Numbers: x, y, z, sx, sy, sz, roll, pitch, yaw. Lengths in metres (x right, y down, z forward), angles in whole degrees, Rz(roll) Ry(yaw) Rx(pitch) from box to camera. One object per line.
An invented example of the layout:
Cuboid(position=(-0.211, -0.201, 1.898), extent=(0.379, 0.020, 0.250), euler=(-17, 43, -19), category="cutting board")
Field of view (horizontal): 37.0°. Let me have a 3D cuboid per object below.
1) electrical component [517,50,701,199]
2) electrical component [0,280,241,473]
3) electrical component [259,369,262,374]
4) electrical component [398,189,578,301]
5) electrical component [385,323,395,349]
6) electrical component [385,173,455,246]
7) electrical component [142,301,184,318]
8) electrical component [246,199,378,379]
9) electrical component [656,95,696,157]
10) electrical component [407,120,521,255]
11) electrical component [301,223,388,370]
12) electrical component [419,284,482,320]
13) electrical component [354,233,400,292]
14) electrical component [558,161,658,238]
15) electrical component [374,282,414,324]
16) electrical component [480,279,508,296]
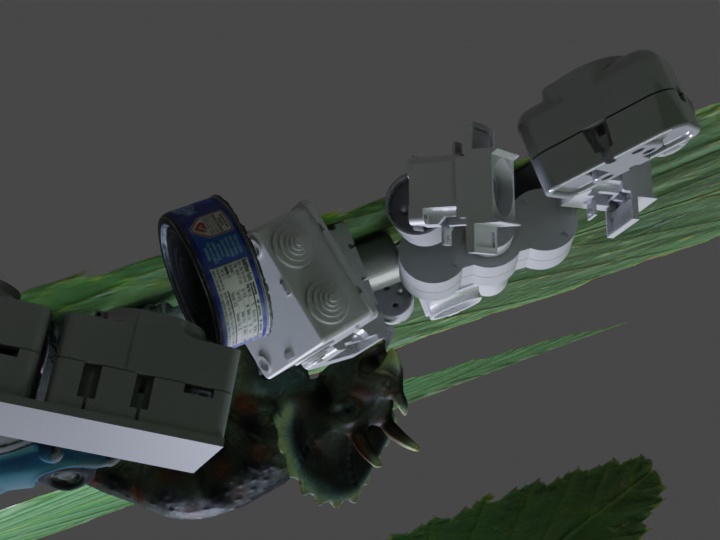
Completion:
Cuboid(position=(0.149, -0.091, 0.656), extent=(0.095, 0.059, 0.054), euler=(-27, 167, 28), category="electrical component")
Cuboid(position=(-0.166, 0.054, 0.572), extent=(0.186, 0.060, 0.105), euler=(14, 159, -13), category="electrical component")
Cuboid(position=(-0.119, 0.103, 1.093), extent=(0.080, 0.051, 0.080), euler=(-20, 169, -4), category="electrical component")
Cuboid(position=(0.096, -0.025, 0.803), extent=(0.138, 0.052, 0.073), euler=(-16, 158, -4), category="electrical component")
Cuboid(position=(-0.012, 0.054, 1.022), extent=(0.043, 0.081, 0.043), euler=(-60, -176, 7), category="electrical component")
Cuboid(position=(0.045, -0.039, 0.748), extent=(0.043, 0.043, 0.081), euler=(-23, 169, 7), category="electrical component")
Cuboid(position=(-0.145, 0.043, 0.790), extent=(0.062, 0.048, 0.048), euler=(-30, 168, 7), category="electrical component")
Cuboid(position=(-0.048, 0.015, 0.700), extent=(0.048, 0.099, 0.100), euler=(-29, 176, -37), category="electrical component")
Cuboid(position=(0.194, -0.104, 0.721), extent=(0.048, 0.048, 0.062), euler=(-28, 160, 29), category="electrical component")
Cuboid(position=(0.064, -0.050, 0.674), extent=(0.064, 0.081, 0.042), euler=(-2, 178, 26), category="electrical component")
Cuboid(position=(-0.027, 0.021, 0.778), extent=(0.050, 0.089, 0.056), euler=(-13, 166, -35), category="electrical component")
Cuboid(position=(0.080, 0.011, 1.016), extent=(0.050, 0.055, 0.089), euler=(-21, 169, -4), category="electrical component")
Cuboid(position=(0.000, 0.000, 0.857), extent=(0.078, 0.040, 0.040), euler=(-21, 169, -2), category="electrical component")
Cuboid(position=(0.180, -0.069, 0.792), extent=(0.064, 0.081, 0.042), euler=(6, 161, -14), category="electrical component")
Cuboid(position=(0.031, 0.030, 1.046), extent=(0.043, 0.043, 0.081), euler=(-21, 169, -1), category="electrical component")
Cuboid(position=(0.121, -0.003, 1.064), extent=(0.040, 0.040, 0.078), euler=(-23, 151, 11), category="electrical component")
